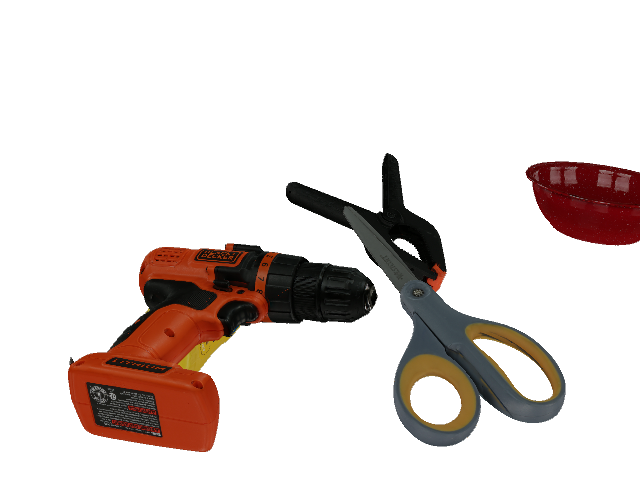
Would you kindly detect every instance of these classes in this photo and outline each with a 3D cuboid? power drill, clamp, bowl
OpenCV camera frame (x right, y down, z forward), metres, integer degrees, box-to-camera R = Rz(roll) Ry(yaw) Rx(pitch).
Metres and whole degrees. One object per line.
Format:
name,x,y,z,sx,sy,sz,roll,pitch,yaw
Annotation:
power drill,-0.070,0.066,0.737,0.185,0.057,0.187,3,28,21
clamp,0.067,-0.018,1.249,0.164,0.036,0.210,-14,51,-28
bowl,0.290,-0.036,1.109,0.162,0.055,0.162,5,19,-2

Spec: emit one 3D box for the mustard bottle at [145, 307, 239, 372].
mustard bottle,-0.114,0.068,1.111,0.058,0.096,0.191,11,29,21

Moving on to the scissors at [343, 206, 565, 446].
scissors,0.046,0.046,0.598,0.096,0.016,0.202,-31,46,-26
